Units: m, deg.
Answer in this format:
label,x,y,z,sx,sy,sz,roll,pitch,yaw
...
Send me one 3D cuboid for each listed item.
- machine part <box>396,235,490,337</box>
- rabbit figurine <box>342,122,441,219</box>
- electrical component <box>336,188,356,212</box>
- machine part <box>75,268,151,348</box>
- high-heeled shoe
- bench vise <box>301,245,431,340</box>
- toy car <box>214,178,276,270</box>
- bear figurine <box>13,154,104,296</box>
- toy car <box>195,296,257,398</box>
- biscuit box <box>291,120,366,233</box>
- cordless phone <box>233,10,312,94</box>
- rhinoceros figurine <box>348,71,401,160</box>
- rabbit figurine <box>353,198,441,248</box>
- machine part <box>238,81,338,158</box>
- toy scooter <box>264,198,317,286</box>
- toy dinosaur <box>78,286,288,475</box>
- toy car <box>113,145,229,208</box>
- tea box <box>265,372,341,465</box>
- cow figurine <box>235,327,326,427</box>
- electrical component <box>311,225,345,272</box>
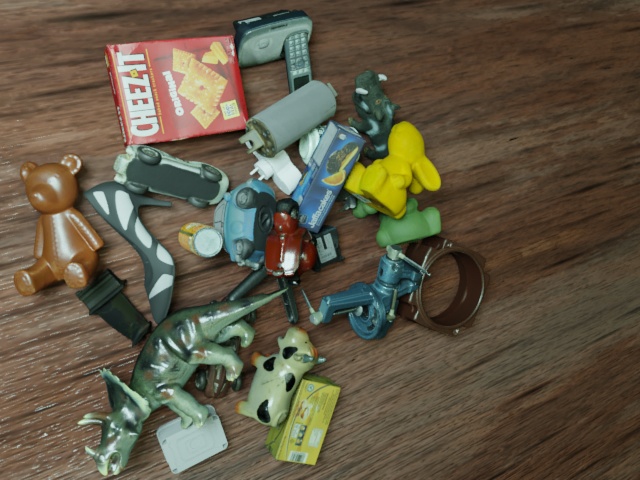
label,x,y,z,sx,sy,sz,roll,pitch,yaw
machine part,0.275,0.103,1.212,0.201,0.087,0.201,24,86,-25
rabbit figurine,0.152,-0.136,1.021,0.162,0.122,0.173,27,82,-16
electrical component,0.034,-0.091,1.084,0.102,0.078,0.045,8,69,-32
machine part,-0.352,0.122,0.941,0.084,0.039,0.138,-42,110,-20
high-heeled shoe,-0.327,0.025,0.919,0.145,0.086,0.248,1,92,-23
bench vise,0.090,0.117,1.084,0.240,0.129,0.223,-8,135,-30
toy car,-0.142,-0.028,0.983,0.109,0.103,0.161,21,73,-61
bear figurine,-0.416,-0.029,0.842,0.120,0.132,0.195,-6,108,3
toy car,-0.180,0.206,1.027,0.089,0.053,0.202,12,91,-29
biscuit box,0.007,-0.115,1.000,0.063,0.059,0.202,18,112,-25
cordless phone,-0.081,-0.322,0.998,0.146,0.089,0.184,-23,125,-22
rhinoceros figurine,0.113,-0.243,1.076,0.073,0.112,0.190,-33,117,-16
rabbit figurine,0.150,-0.073,1.133,0.159,0.121,0.170,-12,83,-17
machine part,-0.050,-0.219,0.971,0.243,0.079,0.079,-40,112,-33
toy scooter,-0.053,0.025,0.952,0.075,0.183,0.135,1,59,12
toy dinosaur,-0.243,0.201,0.931,0.192,0.131,0.405,36,80,-16
toy car,-0.253,-0.108,0.926,0.201,0.056,0.073,13,116,-38
tea box,-0.036,0.363,1.105,0.098,0.068,0.169,22,86,-26
cow figurine,-0.072,0.261,1.036,0.085,0.127,0.195,32,76,-59
electrical component,-0.002,-0.003,1.087,0.075,0.048,0.119,-19,106,-23
